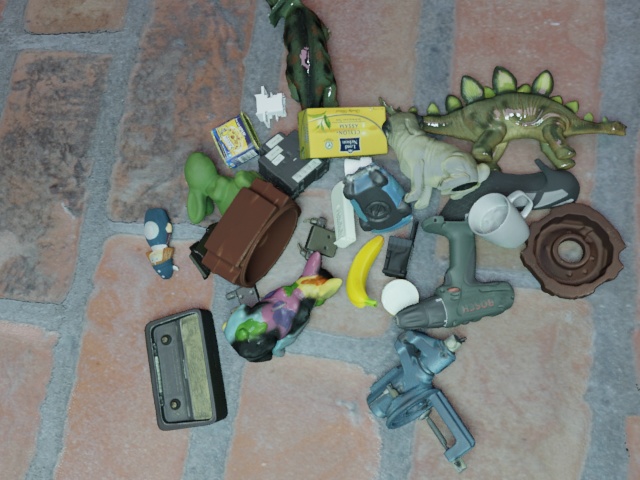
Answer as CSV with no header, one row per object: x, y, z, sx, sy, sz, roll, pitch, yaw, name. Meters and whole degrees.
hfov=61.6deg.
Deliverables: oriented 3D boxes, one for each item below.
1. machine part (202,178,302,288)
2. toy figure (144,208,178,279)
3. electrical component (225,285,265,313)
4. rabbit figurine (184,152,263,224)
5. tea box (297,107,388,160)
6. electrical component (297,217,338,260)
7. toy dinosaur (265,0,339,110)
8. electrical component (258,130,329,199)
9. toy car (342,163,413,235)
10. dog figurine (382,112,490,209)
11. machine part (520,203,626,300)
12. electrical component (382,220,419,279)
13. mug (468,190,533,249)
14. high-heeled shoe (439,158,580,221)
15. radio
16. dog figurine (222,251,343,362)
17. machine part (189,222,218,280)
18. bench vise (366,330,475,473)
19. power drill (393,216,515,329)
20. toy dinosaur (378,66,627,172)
-0.127,-0.008,1.054,0.087,0.201,0.201,30,86,13,machine part
-0.352,0.010,1.174,0.064,0.058,0.154,-23,74,47,toy figure
-0.149,0.121,1.126,0.094,0.021,0.063,-22,75,7,electrical component
-0.216,-0.109,1.139,0.170,0.121,0.159,36,110,1,rabbit figurine
0.045,-0.214,1.079,0.170,0.068,0.098,-8,97,-20,tea box
-0.002,-0.002,1.111,0.078,0.045,0.102,14,83,-16,electrical component
-0.031,-0.382,1.112,0.131,0.192,0.405,-17,75,10,toy dinosaur
-0.064,-0.164,1.129,0.115,0.058,0.134,-41,74,-21,electrical component
0.111,-0.094,1.067,0.109,0.161,0.103,-25,35,23,toy car
0.215,-0.173,1.016,0.172,0.121,0.190,-13,77,13,dog figurine
0.466,0.022,1.000,0.179,0.056,0.179,-3,77,14,machine part
0.159,0.016,1.056,0.048,0.075,0.119,11,86,13,electrical component
0.341,-0.037,0.979,0.109,0.107,0.081,-50,40,12,mug
0.370,-0.073,1.052,0.249,0.145,0.086,-29,41,32,high-heeled shoe
-0.275,0.263,1.098,0.131,0.073,0.229,-14,76,9,radio
-0.061,0.123,1.034,0.219,0.191,0.108,-48,68,16,dog figurine
-0.236,0.019,1.124,0.084,0.039,0.139,58,136,20,machine part
0.202,0.287,0.962,0.223,0.128,0.241,-39,57,10,bench vise
0.240,0.059,1.005,0.232,0.086,0.207,-2,68,-8,power drill
0.345,-0.232,1.057,0.472,0.105,0.198,2,74,13,toy dinosaur
